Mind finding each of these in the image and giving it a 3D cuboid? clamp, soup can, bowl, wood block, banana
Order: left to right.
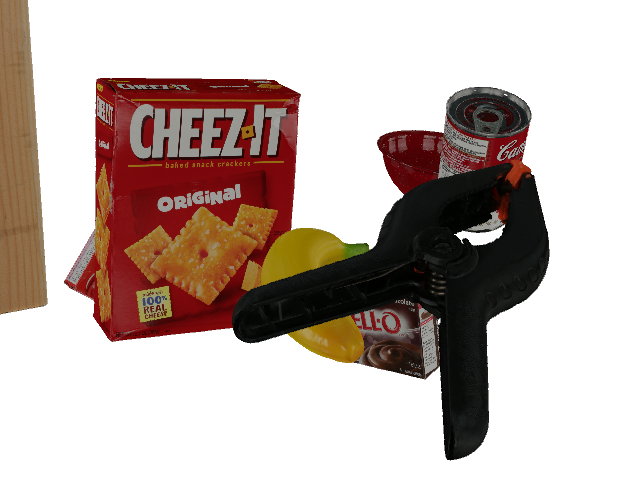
[{"bbox_3d":[-0.214,-0.065,0.601,0.090,0.206,0.090,-10,27,-28],"label":"wood block"},{"bbox_3d":[-0.004,0.025,0.677,0.069,0.037,0.197,1,19,4],"label":"banana"},{"bbox_3d":[0.143,-0.082,1.281,0.162,0.055,0.162,7,23,-3],"label":"bowl"},{"bbox_3d":[0.058,0.023,0.480,0.120,0.039,0.171,38,56,24],"label":"clamp"},{"bbox_3d":[0.131,-0.065,0.879,0.068,0.102,0.068,2,41,-2],"label":"soup can"}]

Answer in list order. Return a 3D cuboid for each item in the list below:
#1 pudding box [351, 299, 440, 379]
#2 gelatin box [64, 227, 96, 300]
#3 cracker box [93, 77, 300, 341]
[{"bbox_3d":[0.068,0.086,1.101,0.114,0.090,0.039,8,25,37],"label":"pudding box"},{"bbox_3d":[-0.206,0.024,1.087,0.073,0.089,0.030,34,-10,-37],"label":"gelatin box"},{"bbox_3d":[-0.108,-0.028,0.918,0.164,0.214,0.072,-4,19,-25],"label":"cracker box"}]
